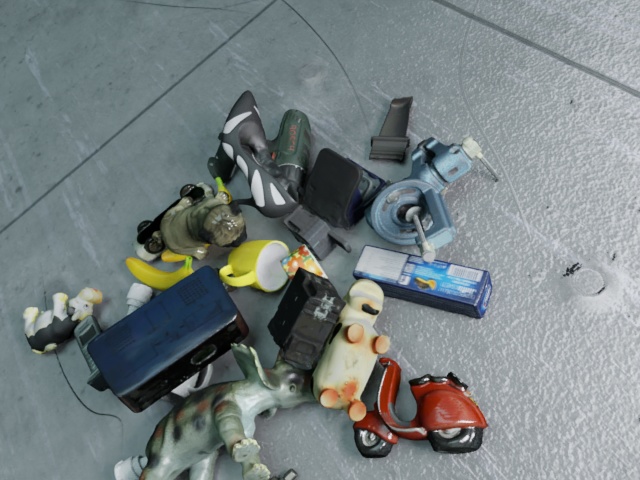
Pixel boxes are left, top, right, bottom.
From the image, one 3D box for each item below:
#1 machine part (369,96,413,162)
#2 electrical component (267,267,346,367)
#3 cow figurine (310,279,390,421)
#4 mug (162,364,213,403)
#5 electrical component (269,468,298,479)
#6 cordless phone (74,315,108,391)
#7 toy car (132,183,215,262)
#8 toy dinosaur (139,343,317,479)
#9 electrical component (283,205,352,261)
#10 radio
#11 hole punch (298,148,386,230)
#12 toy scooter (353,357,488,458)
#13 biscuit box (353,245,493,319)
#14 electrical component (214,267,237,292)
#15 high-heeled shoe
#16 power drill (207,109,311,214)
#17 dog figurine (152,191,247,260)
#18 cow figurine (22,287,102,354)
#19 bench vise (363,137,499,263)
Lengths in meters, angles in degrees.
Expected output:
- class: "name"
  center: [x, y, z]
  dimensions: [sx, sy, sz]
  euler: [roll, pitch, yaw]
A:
- class: "machine part"
  center: [0.139, -0.207, 1.005]
  dimensions: [0.084, 0.039, 0.139]
  euler: [6, 66, 33]
- class: "electrical component"
  center: [-0.026, 0.109, 0.809]
  dimensions: [0.115, 0.058, 0.134]
  euler: [-61, 21, 5]
- class: "cow figurine"
  center: [0.044, 0.151, 0.790]
  dimensions: [0.195, 0.085, 0.127]
  euler: [-70, 17, -11]
- class: "mug"
  center: [-0.231, 0.211, 0.901]
  dimensions: [0.110, 0.080, 0.107]
  euler: [-2, 54, 24]
- class: "electrical component"
  center: [-0.060, 0.374, 0.760]
  dimensions: [0.094, 0.021, 0.063]
  euler: [-43, 54, -5]
- class: "cordless phone"
  center: [-0.373, 0.177, 0.985]
  dimensions: [0.146, 0.088, 0.184]
  euler: [-46, 49, -6]
- class: "toy car"
  center: [-0.296, -0.040, 1.093]
  dimensions: [0.202, 0.056, 0.074]
  euler: [-41, 47, -4]
- class: "toy dinosaur"
  center: [-0.178, 0.293, 0.811]
  dimensions: [0.405, 0.131, 0.192]
  euler: [-32, 41, 9]
- class: "electrical component"
  center: [-0.002, -0.003, 0.927]
  dimensions: [0.048, 0.074, 0.119]
  euler: [-45, 56, -8]
- class: "radio"
  center: [-0.235, 0.155, 0.855]
  dimensions: [0.229, 0.073, 0.131]
  euler: [-35, 53, -14]
- class: "hole punch"
  center: [0.041, -0.090, 0.962]
  dimensions: [0.142, 0.092, 0.115]
  euler: [38, 111, 33]
- class: "toy scooter"
  center: [0.131, 0.221, 0.734]
  dimensions: [0.184, 0.075, 0.135]
  euler: [-13, 57, 23]
- class: "biscuit box"
  center: [0.156, 0.063, 0.822]
  dimensions: [0.203, 0.062, 0.059]
  euler: [13, 67, 29]
- class: "electrical component"
  center: [-0.198, 0.088, 0.978]
  dimensions: [0.102, 0.045, 0.078]
  euler: [-22, 56, 11]
- class: "high-heeled shoe"
  center: [-0.098, -0.161, 0.965]
  dimensions: [0.145, 0.086, 0.248]
  euler: [-3, 84, 35]
- class: "power drill"
  center: [-0.117, -0.154, 1.065]
  dimensions: [0.208, 0.085, 0.232]
  euler: [-1, 62, 29]
- class: "dog figurine"
  center: [-0.215, -0.020, 0.935]
  dimensions: [0.172, 0.121, 0.190]
  euler: [-28, 9, -4]
- class: "cow figurine"
  center: [-0.506, 0.159, 1.062]
  dimensions: [0.167, 0.068, 0.098]
  euler: [-24, 60, 14]
- class: "bench vise"
  center: [0.169, -0.056, 0.832]
  dimensions: [0.224, 0.128, 0.241]
  euler: [-27, 30, 17]
